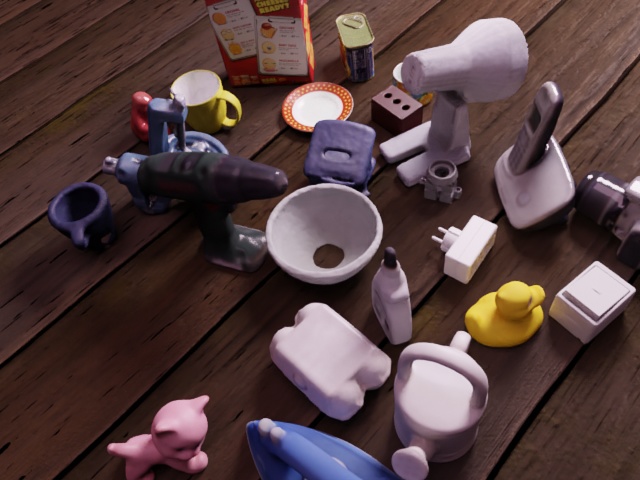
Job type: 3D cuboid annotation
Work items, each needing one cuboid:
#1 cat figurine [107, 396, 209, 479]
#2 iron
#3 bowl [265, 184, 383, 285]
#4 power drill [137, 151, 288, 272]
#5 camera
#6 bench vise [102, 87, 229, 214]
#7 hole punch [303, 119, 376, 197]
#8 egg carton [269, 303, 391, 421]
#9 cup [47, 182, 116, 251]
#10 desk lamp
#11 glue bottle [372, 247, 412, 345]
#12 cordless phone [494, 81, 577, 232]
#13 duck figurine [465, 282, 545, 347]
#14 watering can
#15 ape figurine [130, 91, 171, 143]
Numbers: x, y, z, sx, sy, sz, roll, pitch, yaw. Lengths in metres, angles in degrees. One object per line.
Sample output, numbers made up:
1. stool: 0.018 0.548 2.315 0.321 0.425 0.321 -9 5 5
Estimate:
1. cat figurine: -0.182 0.232 0.669 0.128 0.118 0.067 -16 54 -4
2. iron: 0.002 0.255 0.613 0.257 0.142 0.119 29 64 25
3. bowl: 0.008 0.003 0.832 0.167 0.075 0.167 -4 54 5
4. power drill: -0.134 -0.045 0.803 0.229 0.209 0.076 13 58 17
5. camera: 0.438 -0.057 0.799 0.143 0.101 0.136 -41 59 -20
6. bench vise: -0.236 -0.122 0.864 0.207 0.220 0.121 -15 54 -3
7. hole punch: 0.034 -0.128 0.911 0.108 0.091 0.101 11 57 15
8. egg carton: 0.010 0.152 0.729 0.150 0.069 0.107 36 67 28
9. cup: -0.355 -0.018 0.884 0.091 0.095 0.117 -16 54 -3
10. desk lamp: 0.198 -0.214 0.874 0.203 0.214 0.117 -26 55 -11
11. glue bottle: 0.090 0.062 0.718 0.037 0.173 0.078 -19 54 -5
12. cordless phone: 0.311 -0.114 0.805 0.094 0.185 0.147 -9 54 2
13. duck figurine: 0.239 0.088 0.733 0.104 0.086 0.077 -15 54 -3
14. watering can: 0.129 0.174 0.620 0.100 0.194 0.173 0 55 8
15. ape figurine: -0.308 -0.224 1.026 0.076 0.092 0.078 8 56 13
